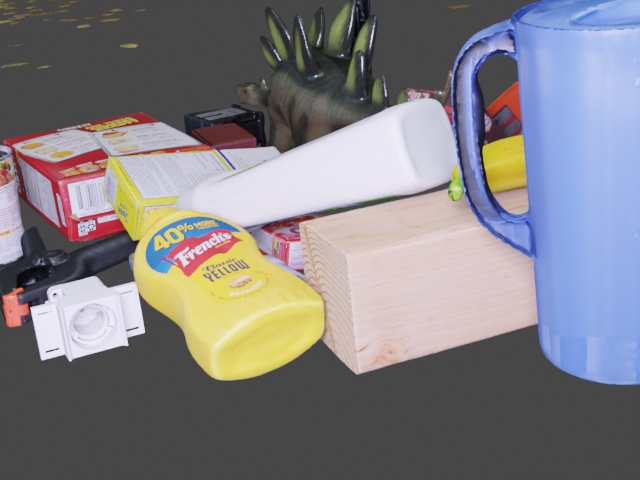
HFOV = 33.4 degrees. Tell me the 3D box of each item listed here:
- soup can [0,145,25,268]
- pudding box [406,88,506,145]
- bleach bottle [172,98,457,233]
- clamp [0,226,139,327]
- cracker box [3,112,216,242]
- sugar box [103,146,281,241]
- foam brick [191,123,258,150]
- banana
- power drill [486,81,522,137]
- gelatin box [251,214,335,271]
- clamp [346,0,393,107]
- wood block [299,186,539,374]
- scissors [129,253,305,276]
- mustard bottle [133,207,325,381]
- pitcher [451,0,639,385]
[{"bbox_3d":[-0.312,-0.031,0.995,0.068,0.102,0.068,-5,21,2],"label":"soup can"},{"bbox_3d":[0.139,-0.101,1.062,0.090,0.113,0.039,19,70,45],"label":"pudding box"},{"bbox_3d":[-0.020,-0.045,0.863,0.251,0.068,0.102,-15,3,32],"label":"bleach bottle"},{"bbox_3d":[-0.219,0.025,0.920,0.120,0.039,0.171,-8,23,5],"label":"clamp"},{"bbox_3d":[-0.221,-0.070,1.119,0.164,0.072,0.214,-15,22,-26],"label":"cracker box"},{"bbox_3d":[-0.105,-0.046,1.006,0.175,0.048,0.093,-3,34,-29],"label":"sugar box"},{"bbox_3d":[-0.104,-0.092,1.172,0.051,0.053,0.078,-13,24,-19],"label":"foam brick"},{"bbox_3d":[0.177,-0.055,0.780,0.197,0.037,0.070,-10,35,-10],"label":"banana"},{"bbox_3d":[0.254,-0.157,1.131,0.187,0.057,0.185,-30,-13,-43],"label":"power drill"},{"bbox_3d":[-0.006,0.001,0.918,0.089,0.030,0.073,-4,17,-27],"label":"gelatin box"},{"bbox_3d":[0.044,-0.168,1.178,0.036,0.164,0.210,-9,-13,-11],"label":"clamp"},{"bbox_3d":[0.099,0.018,0.786,0.205,0.091,0.090,-13,22,-19],"label":"wood block"},{"bbox_3d":[-0.065,0.019,0.927,0.202,0.016,0.096,3,20,14],"label":"scissors"},{"bbox_3d":[-0.085,0.026,0.800,0.096,0.058,0.192,-22,39,-26],"label":"mustard bottle"},{"bbox_3d":[0.183,-0.035,0.688,0.144,0.243,0.149,-19,25,-31],"label":"pitcher"}]
